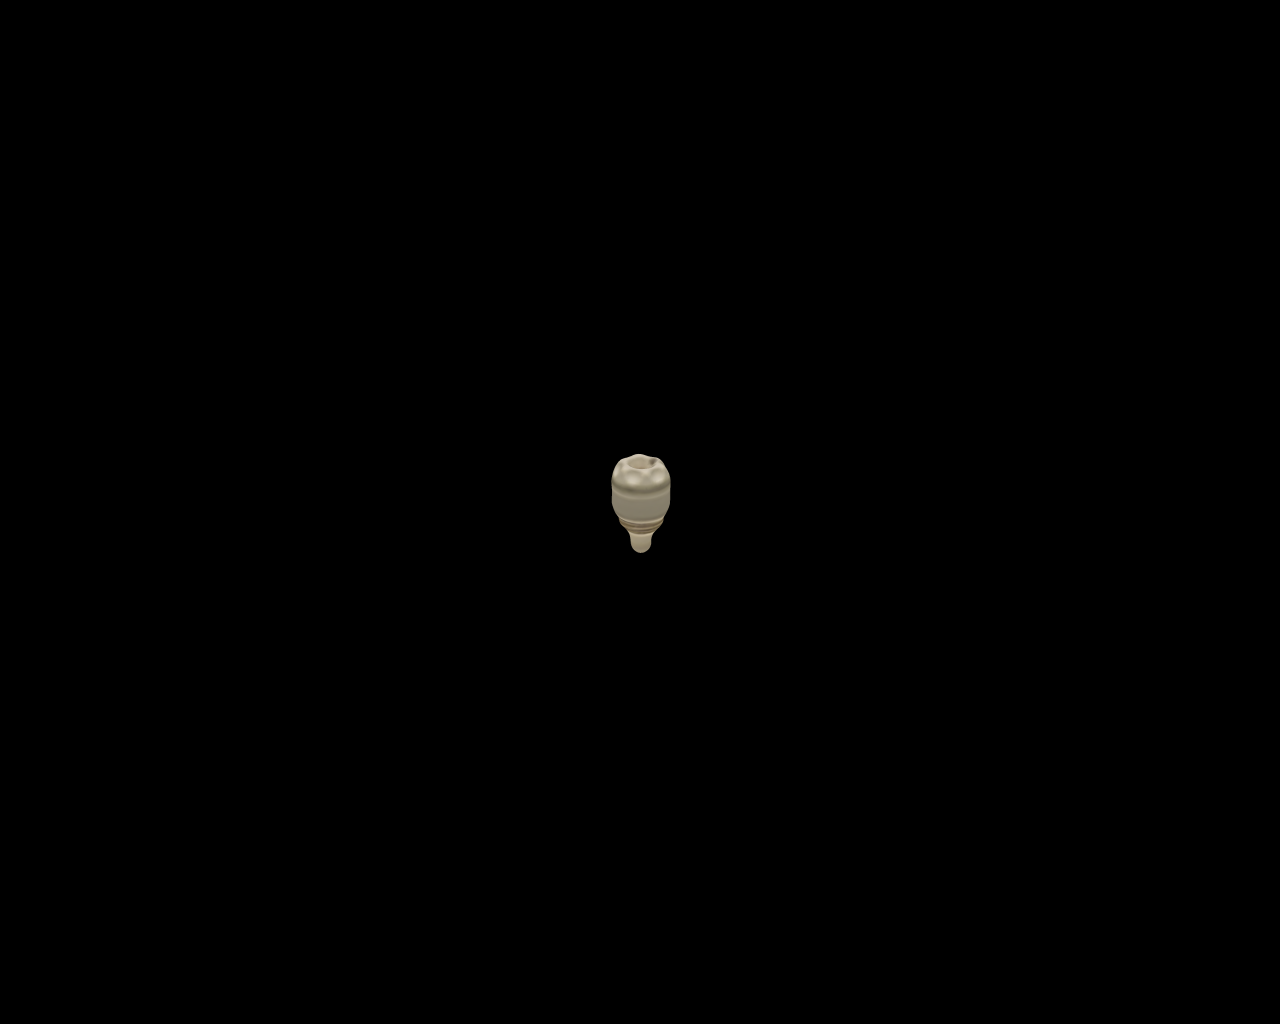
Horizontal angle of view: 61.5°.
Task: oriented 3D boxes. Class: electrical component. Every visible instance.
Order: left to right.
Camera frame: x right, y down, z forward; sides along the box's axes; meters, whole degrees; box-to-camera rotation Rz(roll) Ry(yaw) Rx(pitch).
[{"bbox_3d":[0.001,-0.003,0.650,0.035,0.061,0.035,0,27,0],"label":"electrical component"}]
